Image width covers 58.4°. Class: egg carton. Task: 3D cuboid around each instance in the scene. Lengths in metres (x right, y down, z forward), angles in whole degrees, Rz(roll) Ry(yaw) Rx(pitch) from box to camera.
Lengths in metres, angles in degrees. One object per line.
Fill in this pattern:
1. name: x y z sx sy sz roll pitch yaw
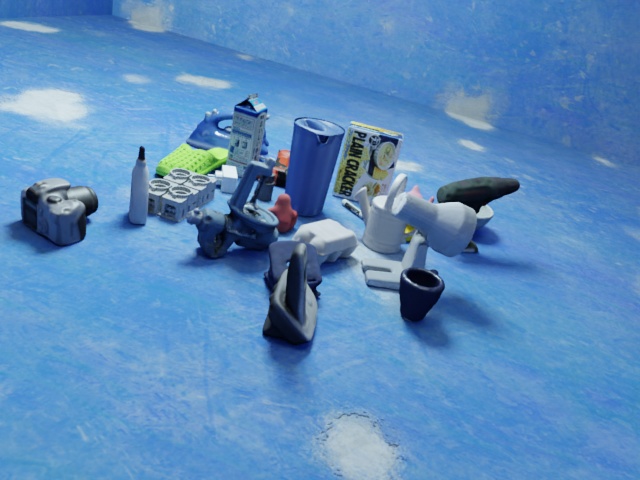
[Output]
1. egg carton: 0.012 0.005 1.322 0.107 0.069 0.151 32 32 33

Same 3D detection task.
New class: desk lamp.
1. desk lamp: 0.217 0.003 1.261 0.203 0.213 0.117 8 27 -12

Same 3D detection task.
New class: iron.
1. iron: -0.281 -0.344 1.788 0.258 0.141 0.118 9 26 -9

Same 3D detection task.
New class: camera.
1. camera: -0.521 -0.073 1.181 0.142 0.101 0.137 27 29 26

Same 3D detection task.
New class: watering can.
1. watering can: 0.167 -0.075 1.413 0.173 0.194 0.101 14 26 0

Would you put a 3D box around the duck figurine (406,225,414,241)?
1. duck figurine: 0.227 -0.048 1.513 0.105 0.086 0.077 -8 34 -38

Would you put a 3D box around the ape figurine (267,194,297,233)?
1. ape figurine: -0.091 -0.070 1.395 0.078 0.092 0.076 12 26 -3

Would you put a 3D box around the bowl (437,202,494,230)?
1. bowl: 0.412 -0.072 1.663 0.167 0.075 0.167 11 26 -5

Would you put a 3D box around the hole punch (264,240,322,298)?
1. hole punch: -0.050 0.061 1.157 0.109 0.091 0.101 2 28 -22

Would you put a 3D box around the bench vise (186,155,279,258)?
1. bench vise: -0.166 -0.068 1.208 0.121 0.220 0.208 32 31 32

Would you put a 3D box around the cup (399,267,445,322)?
1. cup: 0.204 0.112 1.174 0.091 0.095 0.118 26 29 24

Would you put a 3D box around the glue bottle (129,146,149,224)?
1. glue bottle: -0.398 -0.126 1.263 0.037 0.173 0.078 0 29 -25

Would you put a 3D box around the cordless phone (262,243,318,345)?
1. cordless phone: -0.037 0.078 1.023 0.094 0.185 0.147 12 26 -3

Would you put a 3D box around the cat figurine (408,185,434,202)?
1. cat figurine: 0.269 -0.093 1.587 0.128 0.118 0.067 -7 33 -35

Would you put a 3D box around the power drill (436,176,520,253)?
1. power drill: 0.400 -0.073 1.508 0.230 0.208 0.075 1 29 -24
